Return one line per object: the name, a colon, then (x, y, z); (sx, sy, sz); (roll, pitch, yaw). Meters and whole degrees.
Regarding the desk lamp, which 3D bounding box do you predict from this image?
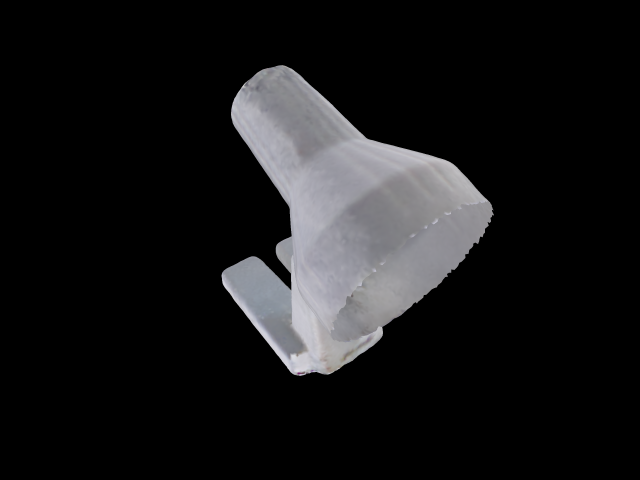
desk lamp: (0.004, 0.001, 0.400); (0.118, 0.214, 0.202); (-27, 49, -26)
